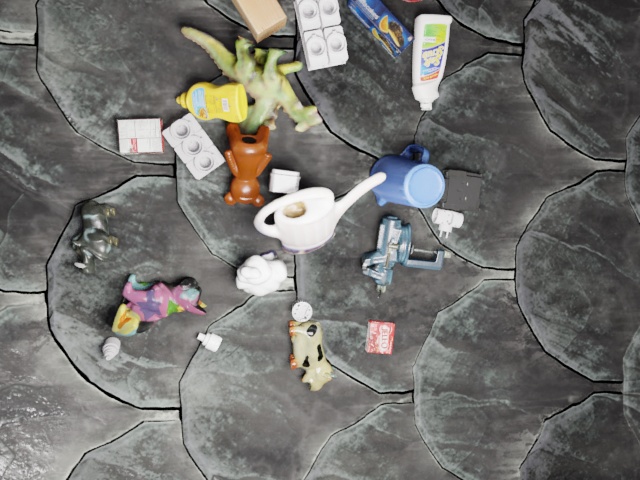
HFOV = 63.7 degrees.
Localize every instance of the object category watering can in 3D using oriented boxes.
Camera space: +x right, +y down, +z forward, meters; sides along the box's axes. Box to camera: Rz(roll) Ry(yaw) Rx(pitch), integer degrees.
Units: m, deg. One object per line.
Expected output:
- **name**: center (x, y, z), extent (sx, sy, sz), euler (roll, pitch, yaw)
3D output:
- **watering can**: center (0.004, -0.067, 1.332), extent (0.348, 0.219, 0.106), euler (-16, 60, -6)

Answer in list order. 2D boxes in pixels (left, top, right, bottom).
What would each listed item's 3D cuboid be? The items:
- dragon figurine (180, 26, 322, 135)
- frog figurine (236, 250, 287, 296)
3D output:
- **dragon figurine**: center (-0.185, -0.391, 1.350), extent (0.410, 0.123, 0.241), euler (15, 100, 0)
- **frog figurine**: center (-0.152, 0.094, 1.346), extent (0.137, 0.160, 0.122), euler (-7, 97, -7)
